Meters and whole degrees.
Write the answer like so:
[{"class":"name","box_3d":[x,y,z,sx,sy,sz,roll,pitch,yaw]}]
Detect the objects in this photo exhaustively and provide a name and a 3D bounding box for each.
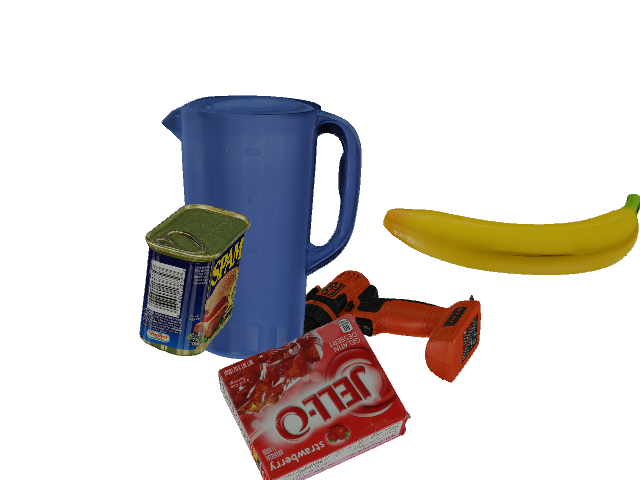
[{"class":"banana","box_3d":[0.147,-0.001,0.771,0.197,0.037,0.069,-2,28,-7]},{"class":"gelatin box","box_3d":[-0.004,0.092,0.613,0.089,0.073,0.030,-22,-28,-14]},{"class":"pitcher","box_3d":[-0.057,-0.015,1.016,0.144,0.243,0.149,-11,19,-38]},{"class":"power drill","box_3d":[0.061,0.093,1.113,0.188,0.057,0.184,11,28,24]},{"class":"can of meat","box_3d":[-0.096,0.029,0.810,0.057,0.084,0.102,15,21,10]}]
